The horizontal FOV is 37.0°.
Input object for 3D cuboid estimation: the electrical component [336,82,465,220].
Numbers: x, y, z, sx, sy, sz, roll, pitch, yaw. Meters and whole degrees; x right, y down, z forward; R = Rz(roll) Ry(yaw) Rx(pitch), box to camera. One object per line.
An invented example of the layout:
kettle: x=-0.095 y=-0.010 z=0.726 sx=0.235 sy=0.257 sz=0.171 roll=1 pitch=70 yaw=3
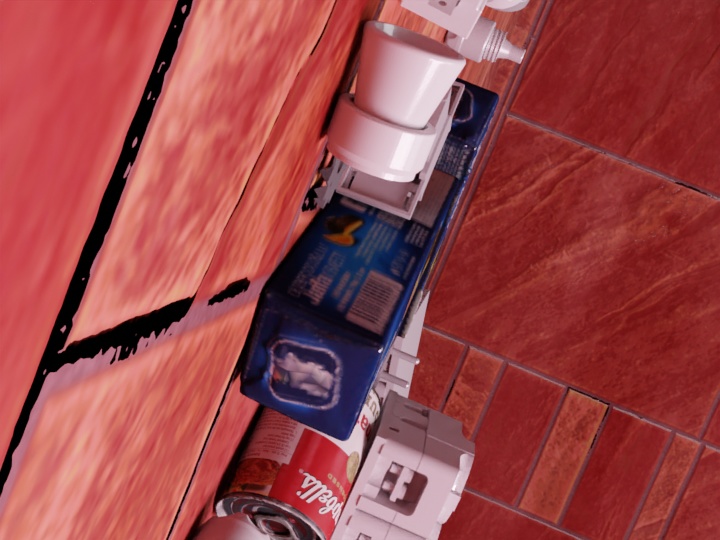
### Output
electrical component: x=0.021 y=-0.073 z=0.552 sx=0.063 sy=0.042 sz=0.081 roll=85 pitch=26 yaw=-73

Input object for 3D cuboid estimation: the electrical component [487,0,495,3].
electrical component: x=0.082 y=-0.199 z=0.667 sx=0.065 sy=0.044 sz=0.044 roll=-62 pitch=174 yaw=-15

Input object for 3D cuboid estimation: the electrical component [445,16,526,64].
electrical component: x=0.099 y=-0.177 z=0.838 sx=0.035 sy=0.061 sz=0.035 roll=23 pitch=90 yaw=-86

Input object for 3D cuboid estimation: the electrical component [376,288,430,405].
electrical component: x=0.006 y=0.091 z=0.903 sx=0.089 sy=0.062 sz=0.150 roll=-52 pitch=155 yaw=-62

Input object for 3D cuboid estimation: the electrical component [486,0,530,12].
electrical component: x=0.127 y=-0.253 z=0.911 sx=0.055 sy=0.048 sz=0.066 roll=97 pitch=14 yaw=-46

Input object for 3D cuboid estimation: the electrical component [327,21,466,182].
electrical component: x=0.014 y=-0.071 z=0.452 sx=0.045 sy=0.045 sz=0.055 roll=-56 pitch=168 yaw=-69

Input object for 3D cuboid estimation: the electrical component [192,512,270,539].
electrical component: x=-0.074 y=0.158 z=0.559 sx=0.062 sy=0.043 sz=0.043 roll=-56 pitch=168 yaw=-66

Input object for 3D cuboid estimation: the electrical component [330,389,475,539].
electrical component: x=0.015 y=0.166 z=0.689 sx=0.089 sy=0.062 sz=0.150 roll=-61 pitch=175 yaw=-76

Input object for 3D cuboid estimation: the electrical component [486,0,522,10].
electrical component: x=0.105 y=-0.222 z=0.819 sx=0.062 sy=0.048 sz=0.048 roll=-80 pitch=-168 yaw=-79

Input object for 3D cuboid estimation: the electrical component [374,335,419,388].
electrical component: x=0.000 y=0.052 z=0.695 sx=0.047 sy=0.077 sz=0.065 roll=106 pitch=8 yaw=-58

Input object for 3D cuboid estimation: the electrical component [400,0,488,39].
electrical component: x=0.051 y=-0.149 z=0.507 sx=0.066 sy=0.048 sz=0.055 roll=-65 pitch=-178 yaw=-33
